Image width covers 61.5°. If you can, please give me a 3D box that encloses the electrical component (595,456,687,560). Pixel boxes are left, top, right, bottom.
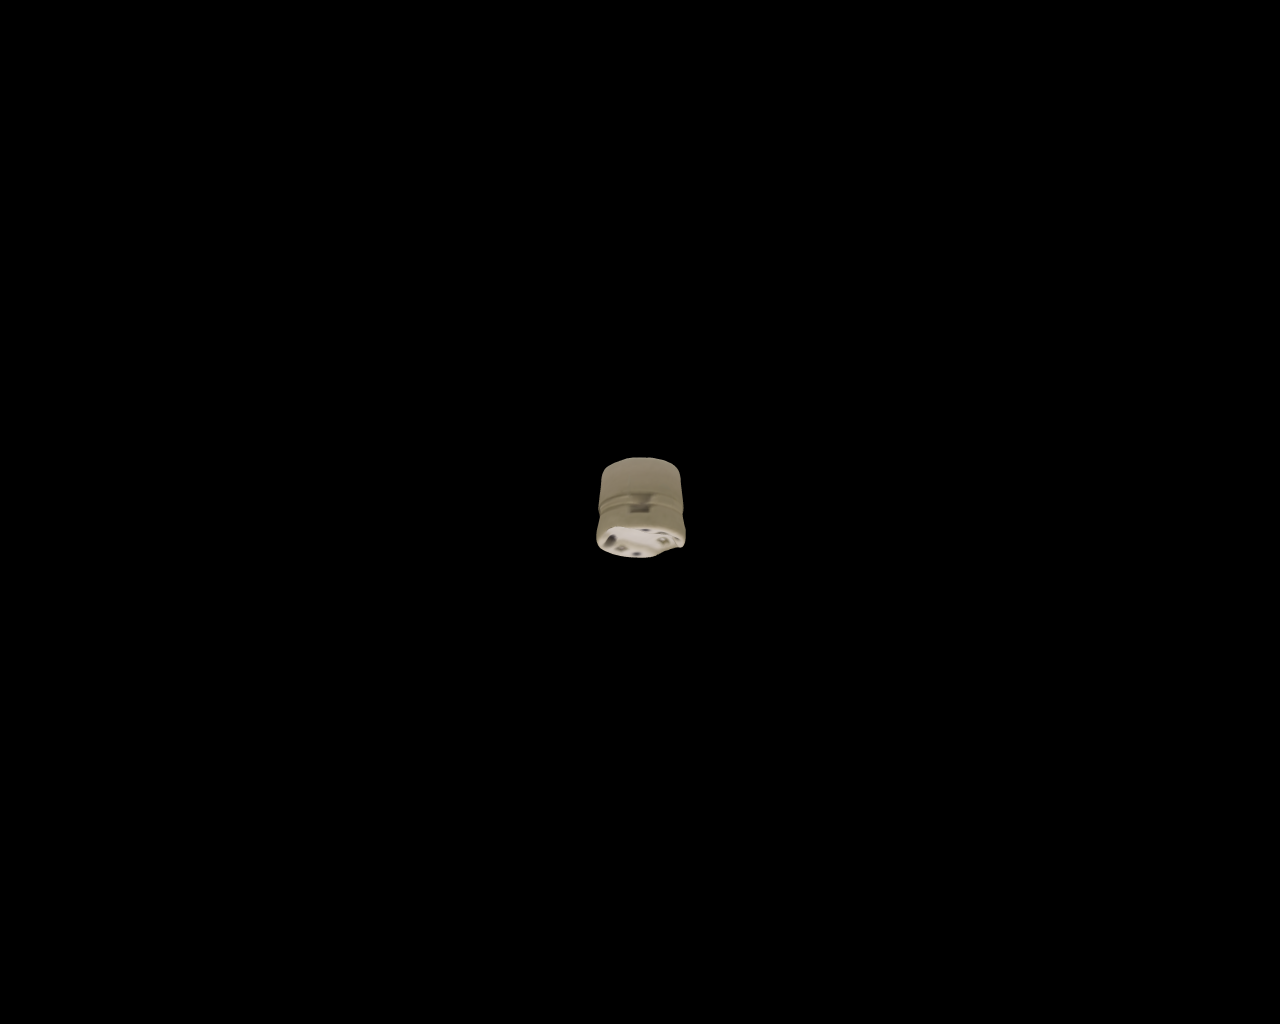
[{"bbox_3d":[0.001,-0.003,0.650,0.055,0.047,0.055,0,-23,0],"label":"electrical component"}]
